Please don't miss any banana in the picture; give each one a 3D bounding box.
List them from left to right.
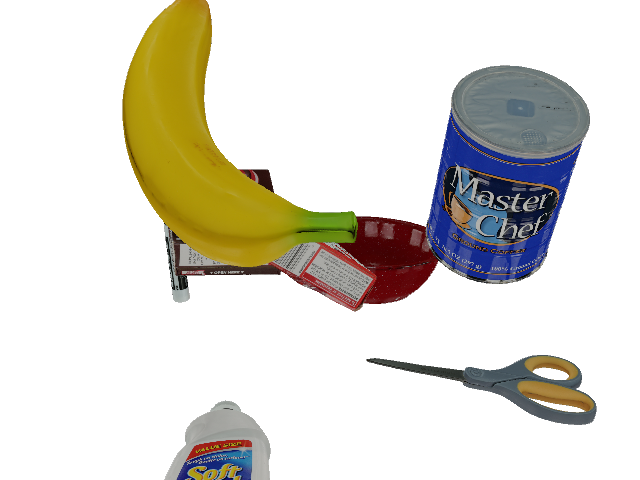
[{"bbox_3d":[-0.053,-0.048,0.474,0.069,0.037,0.198,-16,46,-17],"label":"banana"}]

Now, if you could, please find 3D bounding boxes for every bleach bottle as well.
[{"bbox_3d":[-0.092,0.212,0.875,0.102,0.068,0.251,-1,24,-1],"label":"bleach bottle"}]

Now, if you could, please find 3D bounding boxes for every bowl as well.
[{"bbox_3d":[0.051,0.024,1.106,0.162,0.055,0.162,2,18,-1],"label":"bowl"}]

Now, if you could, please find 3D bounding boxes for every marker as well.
[{"bbox_3d":[-0.161,0.011,1.179,0.020,0.121,0.020,-4,23,2],"label":"marker"}]

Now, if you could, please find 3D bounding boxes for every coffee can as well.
[{"bbox_3d":[0.143,-0.050,0.836,0.102,0.103,0.140,0,-44,-6],"label":"coffee can"}]

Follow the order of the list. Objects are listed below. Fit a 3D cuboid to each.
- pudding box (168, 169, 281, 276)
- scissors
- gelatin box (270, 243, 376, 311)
[{"bbox_3d":[-0.081,-0.017,0.887,0.090,0.039,0.113,-1,38,-11],"label":"pudding box"},{"bbox_3d":[0.150,0.116,0.962,0.202,0.016,0.096,17,29,16],"label":"scissors"},{"bbox_3d":[-0.016,0.005,0.687,0.089,0.030,0.073,31,4,-30],"label":"gelatin box"}]
